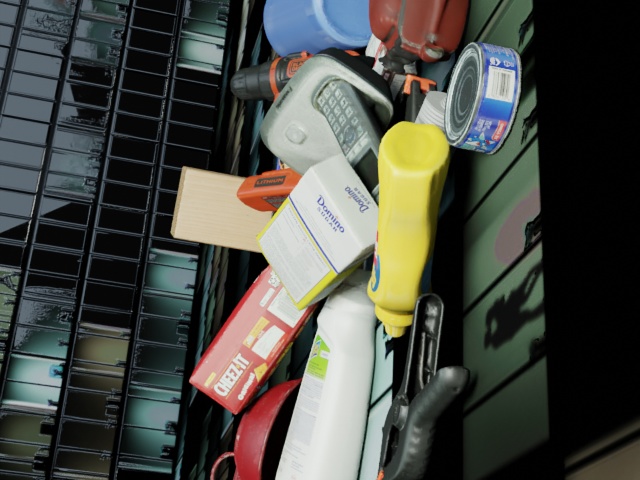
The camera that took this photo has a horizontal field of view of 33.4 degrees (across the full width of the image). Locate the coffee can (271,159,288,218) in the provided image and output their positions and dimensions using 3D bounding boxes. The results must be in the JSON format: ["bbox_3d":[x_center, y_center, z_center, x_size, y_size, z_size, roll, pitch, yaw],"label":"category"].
[{"bbox_3d":[-0.002,-0.088,1.296,0.103,0.102,0.140,126,151,-66],"label":"coffee can"}]

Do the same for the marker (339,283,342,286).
[{"bbox_3d":[0.024,0.052,1.259,0.020,0.020,0.121,-93,16,-47],"label":"marker"}]

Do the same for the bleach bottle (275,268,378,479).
[{"bbox_3d":[0.018,0.153,1.100,0.103,0.068,0.251,8,84,65],"label":"bleach bottle"}]

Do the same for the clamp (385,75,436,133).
[{"bbox_3d":[0.069,-0.059,1.064,0.165,0.036,0.210,-157,79,-69],"label":"clamp"}]

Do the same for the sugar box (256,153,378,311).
[{"bbox_3d":[0.000,-0.004,1.037,0.093,0.048,0.176,58,149,8],"label":"sugar box"}]

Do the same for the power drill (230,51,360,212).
[{"bbox_3d":[-0.042,-0.129,1.237,0.185,0.057,0.187,-3,69,36],"label":"power drill"}]

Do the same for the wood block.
[{"bbox_3d":[-0.082,-0.032,1.377,0.090,0.206,0.091,-154,74,-79],"label":"wood block"}]

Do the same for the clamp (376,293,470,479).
[{"bbox_3d":[0.081,0.140,0.860,0.120,0.039,0.171,-95,15,-72],"label":"clamp"}]

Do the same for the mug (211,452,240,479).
[{"bbox_3d":[-0.079,0.301,1.336,0.093,0.117,0.081,50,-127,-79],"label":"mug"}]

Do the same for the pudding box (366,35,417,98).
[{"bbox_3d":[0.076,-0.194,1.161,0.090,0.039,0.113,110,167,-54],"label":"pudding box"}]

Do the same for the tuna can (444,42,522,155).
[{"bbox_3d":[0.128,-0.113,0.846,0.086,0.033,0.086,-171,90,-79],"label":"tuna can"}]

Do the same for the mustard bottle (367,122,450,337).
[{"bbox_3d":[0.073,0.003,0.912,0.096,0.058,0.192,-78,-8,-57],"label":"mustard bottle"}]

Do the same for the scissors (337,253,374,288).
[{"bbox_3d":[0.027,0.095,1.182,0.096,0.016,0.202,-1,81,64],"label":"scissors"}]

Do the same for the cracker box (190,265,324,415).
[{"bbox_3d":[-0.065,0.107,1.222,0.164,0.072,0.213,-55,-3,-2],"label":"cracker box"}]

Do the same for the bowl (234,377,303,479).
[{"bbox_3d":[-0.048,0.220,1.173,0.161,0.055,0.162,-37,-46,-54],"label":"bowl"}]

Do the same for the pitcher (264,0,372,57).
[{"bbox_3d":[0.016,-0.274,1.323,0.145,0.149,0.243,-38,13,-7],"label":"pitcher"}]
